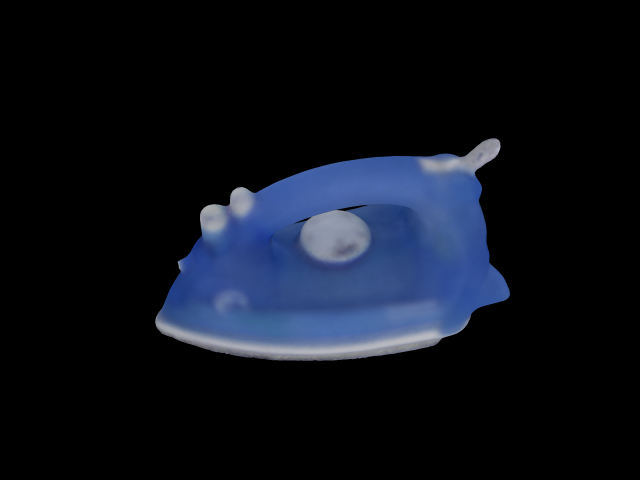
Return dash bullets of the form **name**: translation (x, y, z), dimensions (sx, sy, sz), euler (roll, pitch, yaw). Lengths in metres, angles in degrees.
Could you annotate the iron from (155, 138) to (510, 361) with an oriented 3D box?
- **iron**: translation (0.004, 0.001, 0.400), dimensions (0.258, 0.141, 0.118), euler (-9, 46, -8)
